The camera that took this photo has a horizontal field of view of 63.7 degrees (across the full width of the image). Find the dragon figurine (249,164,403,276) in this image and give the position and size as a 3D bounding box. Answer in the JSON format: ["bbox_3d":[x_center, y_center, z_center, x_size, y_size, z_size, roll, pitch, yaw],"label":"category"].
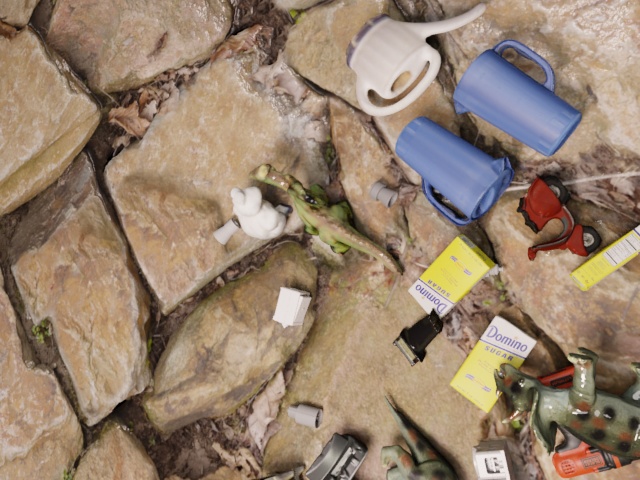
[{"bbox_3d":[0.004,-0.058,1.156,0.414,0.240,0.122,34,92,26],"label":"dragon figurine"}]

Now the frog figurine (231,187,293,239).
[{"bbox_3d":[-0.159,-0.065,1.264,0.138,0.159,0.122,31,96,23],"label":"frog figurine"}]

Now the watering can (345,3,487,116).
[{"bbox_3d":[0.201,-0.454,1.209,0.345,0.103,0.227,-47,67,10],"label":"watering can"}]
